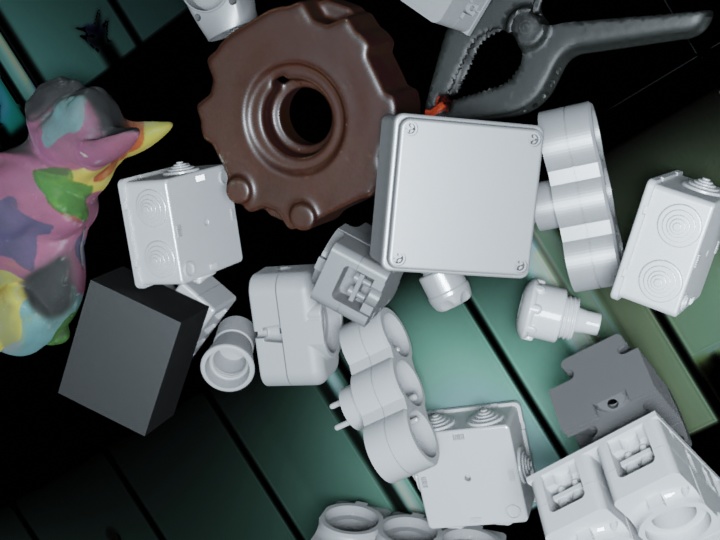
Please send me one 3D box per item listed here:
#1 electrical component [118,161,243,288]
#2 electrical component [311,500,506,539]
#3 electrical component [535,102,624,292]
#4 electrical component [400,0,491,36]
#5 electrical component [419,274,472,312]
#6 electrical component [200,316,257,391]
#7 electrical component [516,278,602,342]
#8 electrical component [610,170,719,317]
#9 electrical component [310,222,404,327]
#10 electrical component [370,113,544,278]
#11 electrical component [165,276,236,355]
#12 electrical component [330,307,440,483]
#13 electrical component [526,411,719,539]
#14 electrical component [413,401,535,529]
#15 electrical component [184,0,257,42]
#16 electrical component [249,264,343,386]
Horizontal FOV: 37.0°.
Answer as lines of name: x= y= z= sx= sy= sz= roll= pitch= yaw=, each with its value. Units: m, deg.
electrical component: x=-0.142 y=-0.038 z=0.869 sx=0.048 sy=0.100 sz=0.099 roll=-1 pitch=103 yaw=30
electrical component: x=0.039 y=0.242 z=0.887 sx=0.150 sy=0.089 sz=0.061 roll=8 pitch=105 yaw=15
electrical component: x=0.149 y=-0.050 z=0.803 sx=0.074 sy=0.052 sz=0.138 roll=-10 pitch=100 yaw=19
electrical component: x=0.073 y=-0.275 z=0.751 sx=0.105 sy=0.060 sz=0.186 roll=40 pitch=112 yaw=23
electrical component: x=0.062 y=0.001 z=0.851 sx=0.035 sy=0.035 sz=0.061 roll=-26 pitch=93 yaw=21
electrical component: x=-0.107 y=0.067 z=0.900 sx=0.044 sy=0.065 sz=0.044 roll=1 pitch=115 yaw=1
electrical component: x=0.154 y=0.035 z=0.828 sx=0.062 sy=0.048 sz=0.048 roll=13 pitch=107 yaw=6
electrical component: x=0.225 y=-0.019 z=0.764 sx=0.048 sy=0.100 sz=0.099 roll=22 pitch=109 yaw=24
electrical component: x=0.000 y=0.000 z=0.839 sx=0.056 sy=0.089 sz=0.050 roll=28 pitch=109 yaw=8
electrical component: x=0.068 y=-0.053 z=0.766 sx=0.109 sy=0.056 sz=0.108 roll=3 pitch=98 yaw=-13
electrical component: x=-0.164 y=0.034 z=0.920 sx=0.076 sy=0.047 sz=0.083 roll=40 pitch=111 yaw=5
electrical component: x=0.008 y=0.104 z=0.855 sx=0.074 sy=0.052 sz=0.138 roll=-27 pitch=59 yaw=21
electrical component: x=0.221 y=0.194 z=0.786 sx=0.105 sy=0.060 sz=0.186 roll=-33 pitch=127 yaw=21
electrical component: x=0.092 y=0.160 z=0.873 sx=0.100 sy=0.048 sz=0.099 roll=-9 pitch=101 yaw=19
electrical component: x=-0.098 y=-0.228 z=0.837 sx=0.079 sy=0.044 sz=0.077 roll=-19 pitch=97 yaw=19
electrical component: x=-0.050 y=0.045 z=0.884 sx=0.059 sy=0.054 sz=0.095 roll=-3 pitch=102 yaw=17
